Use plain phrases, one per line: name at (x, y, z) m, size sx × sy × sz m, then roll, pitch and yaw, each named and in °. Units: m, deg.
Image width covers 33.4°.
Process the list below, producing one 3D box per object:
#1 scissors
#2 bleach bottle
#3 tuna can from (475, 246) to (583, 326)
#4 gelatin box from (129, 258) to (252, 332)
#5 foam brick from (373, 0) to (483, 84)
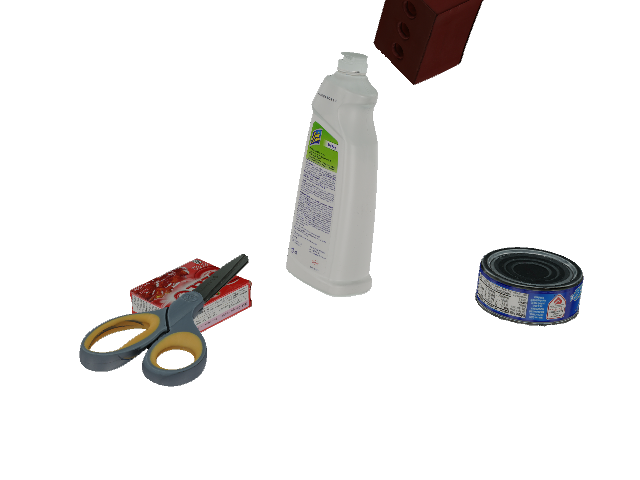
scissors at (-0.088, 0.058, 0.798) m, size 0.096 × 0.016 × 0.201 m, roll 24°, pitch 32°, yaw 31°
bleach bottle at (0.023, -0.073, 1.145) m, size 0.067 × 0.251 × 0.103 m, roll -7°, pitch 24°, yaw -40°
tuna can at (0.172, 0.036, 0.880) m, size 0.086 × 0.034 × 0.086 m, roll 3°, pitch 23°, yaw -1°
gelatin box at (-0.119, 0.052, 0.987) m, size 0.073 × 0.030 × 0.089 m, roll 21°, pitch 34°, yaw 37°
foam brick at (0.081, -0.167, 0.805) m, size 0.051 × 0.053 × 0.078 m, roll -30°, pitch -24°, yaw -26°
